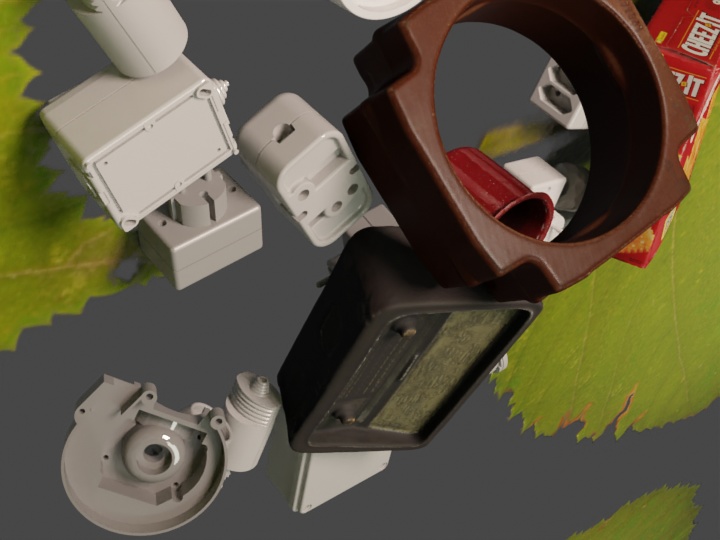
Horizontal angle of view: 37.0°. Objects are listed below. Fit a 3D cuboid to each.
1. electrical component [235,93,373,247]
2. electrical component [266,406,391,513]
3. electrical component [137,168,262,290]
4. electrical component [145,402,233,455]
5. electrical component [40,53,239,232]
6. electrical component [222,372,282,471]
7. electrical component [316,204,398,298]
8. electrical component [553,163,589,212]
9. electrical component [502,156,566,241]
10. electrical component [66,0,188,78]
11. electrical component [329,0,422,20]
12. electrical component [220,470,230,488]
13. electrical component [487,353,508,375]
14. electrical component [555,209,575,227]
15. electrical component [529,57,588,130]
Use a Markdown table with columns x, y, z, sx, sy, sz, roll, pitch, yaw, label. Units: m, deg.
| x | y | z | sx | sy | sz | roll | pitch | yaw | label |
| --- | --- | --- | --- | --- | --- | --- | --- | --- | --- |
| -0.038 | -0.067 | 0.700 | 0.054 | 0.059 | 0.095 | -42 | 148 | -6 | electrical component |
| -0.023 | 0.149 | 0.967 | 0.109 | 0.056 | 0.108 | -23 | 142 | -33 | electrical component |
| -0.101 | -0.039 | 0.669 | 0.066 | 0.047 | 0.076 | -29 | 146 | -25 | electrical component |
| -0.132 | 0.136 | 0.836 | 0.055 | 0.048 | 0.066 | -46 | 149 | 14 | electrical component |
| -0.116 | -0.081 | 0.590 | 0.096 | 0.061 | 0.061 | -37 | 148 | -14 | electrical component |
| -0.090 | 0.118 | 0.866 | 0.043 | 0.043 | 0.081 | -10 | 134 | -44 | electrical component |
| 0.000 | 0.000 | 0.834 | 0.077 | 0.047 | 0.065 | -29 | 146 | -16 | electrical component |
| 0.195 | -0.074 | 0.982 | 0.062 | 0.043 | 0.043 | 3 | 124 | -52 | electrical component |
| 0.152 | -0.042 | 0.936 | 0.047 | 0.076 | 0.083 | -16 | 138 | -39 | electrical component |
| -0.123 | -0.138 | 0.536 | 0.043 | 0.043 | 0.081 | -42 | 148 | -6 | electrical component |
| 0.014 | -0.195 | 0.613 | 0.108 | 0.060 | 0.108 | -30 | 145 | -24 | electrical component |
| -0.124 | 0.166 | 0.890 | 0.061 | 0.035 | 0.035 | -34 | 147 | -23 | electrical component |
| 0.096 | 0.068 | 0.994 | 0.051 | 0.080 | 0.080 | -30 | 146 | -15 | electrical component |
| 0.193 | -0.029 | 1.000 | 0.083 | 0.076 | 0.047 | -14 | 137 | -41 | electrical component |
| 0.193 | -0.162 | 0.876 | 0.076 | 0.047 | 0.083 | -8 | 132 | -45 | electrical component |
